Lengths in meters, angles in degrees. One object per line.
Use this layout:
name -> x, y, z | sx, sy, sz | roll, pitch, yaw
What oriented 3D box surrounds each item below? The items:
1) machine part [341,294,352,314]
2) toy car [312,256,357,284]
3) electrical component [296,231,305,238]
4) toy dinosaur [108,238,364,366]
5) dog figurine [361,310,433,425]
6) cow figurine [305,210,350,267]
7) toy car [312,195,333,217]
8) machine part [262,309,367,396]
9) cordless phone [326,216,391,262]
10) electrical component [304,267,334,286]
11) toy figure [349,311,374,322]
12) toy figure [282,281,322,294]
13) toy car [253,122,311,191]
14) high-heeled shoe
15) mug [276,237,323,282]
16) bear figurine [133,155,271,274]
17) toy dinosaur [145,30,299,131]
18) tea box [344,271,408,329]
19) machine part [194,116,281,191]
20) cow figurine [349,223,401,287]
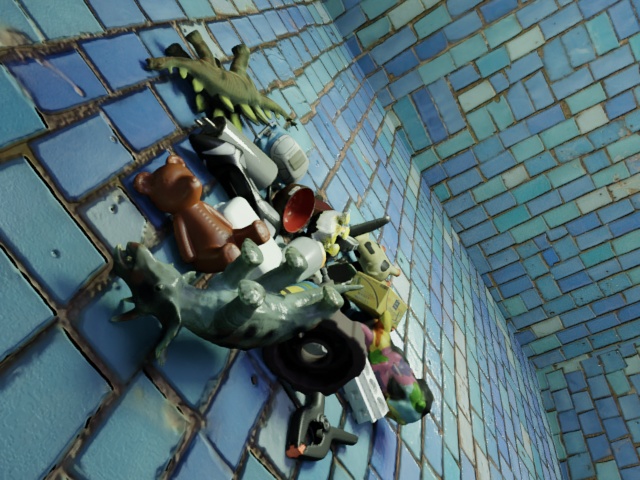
machine part -> 0.036, 0.173, 1.223 | 0.084, 0.039, 0.139 | 48, 27, -14
toy car -> 0.035, 0.088, 1.272 | 0.073, 0.056, 0.201 | 52, 23, 12
electrical component -> -0.033, 0.011, 1.268 | 0.063, 0.021, 0.094 | 52, 25, -23
toy dinosaur -> -0.102, 0.102, 0.776 | 0.404, 0.192, 0.131 | 21, 39, -49
dog figurine -> 0.153, 0.269, 1.181 | 0.192, 0.108, 0.219 | 31, -37, 67
cow figurine -> -0.003, -0.005, 1.213 | 0.167, 0.098, 0.068 | -53, 151, -43
toy car -> -0.024, -0.082, 1.350 | 0.089, 0.053, 0.202 | 55, 20, 21
machine part -> -0.008, 0.187, 0.932 | 0.179, 0.179, 0.056 | 55, 20, -18
cordless phone -> 0.089, -0.018, 1.335 | 0.146, 0.184, 0.088 | -1, 70, -79
electrical component -> -0.004, 0.118, 1.149 | 0.078, 0.045, 0.102 | -35, 111, -48
toy figure -> 0.123, 0.219, 1.333 | 0.154, 0.058, 0.064 | 42, 35, -49
toy figure -> -0.051, 0.124, 1.032 | 0.089, 0.082, 0.180 | 46, 28, 9
toy car -> -0.076, -0.185, 1.221 | 0.109, 0.103, 0.161 | -46, 133, -23
high-heeled shoe -> -0.168, -0.090, 1.038 | 0.248, 0.086, 0.145 | 32, 52, -39
mug -> -0.061, 0.040, 1.099 | 0.110, 0.080, 0.107 | 34, 30, 11
bear figurine -> -0.191, -0.047, 0.857 | 0.120, 0.132, 0.195 | -42, 111, -49
toy dinosaur -> -0.195, -0.331, 1.205 | 0.471, 0.105, 0.198 | -8, 80, -57
tea box -> 0.136, 0.147, 1.286 | 0.098, 0.068, 0.169 | 26, -11, 33
machine part -> -0.168, -0.176, 1.114 | 0.243, 0.079, 0.079 | 39, 32, -44
cow figurine -> 0.124, 0.033, 1.458 | 0.127, 0.085, 0.195 | 25, 28, -43
